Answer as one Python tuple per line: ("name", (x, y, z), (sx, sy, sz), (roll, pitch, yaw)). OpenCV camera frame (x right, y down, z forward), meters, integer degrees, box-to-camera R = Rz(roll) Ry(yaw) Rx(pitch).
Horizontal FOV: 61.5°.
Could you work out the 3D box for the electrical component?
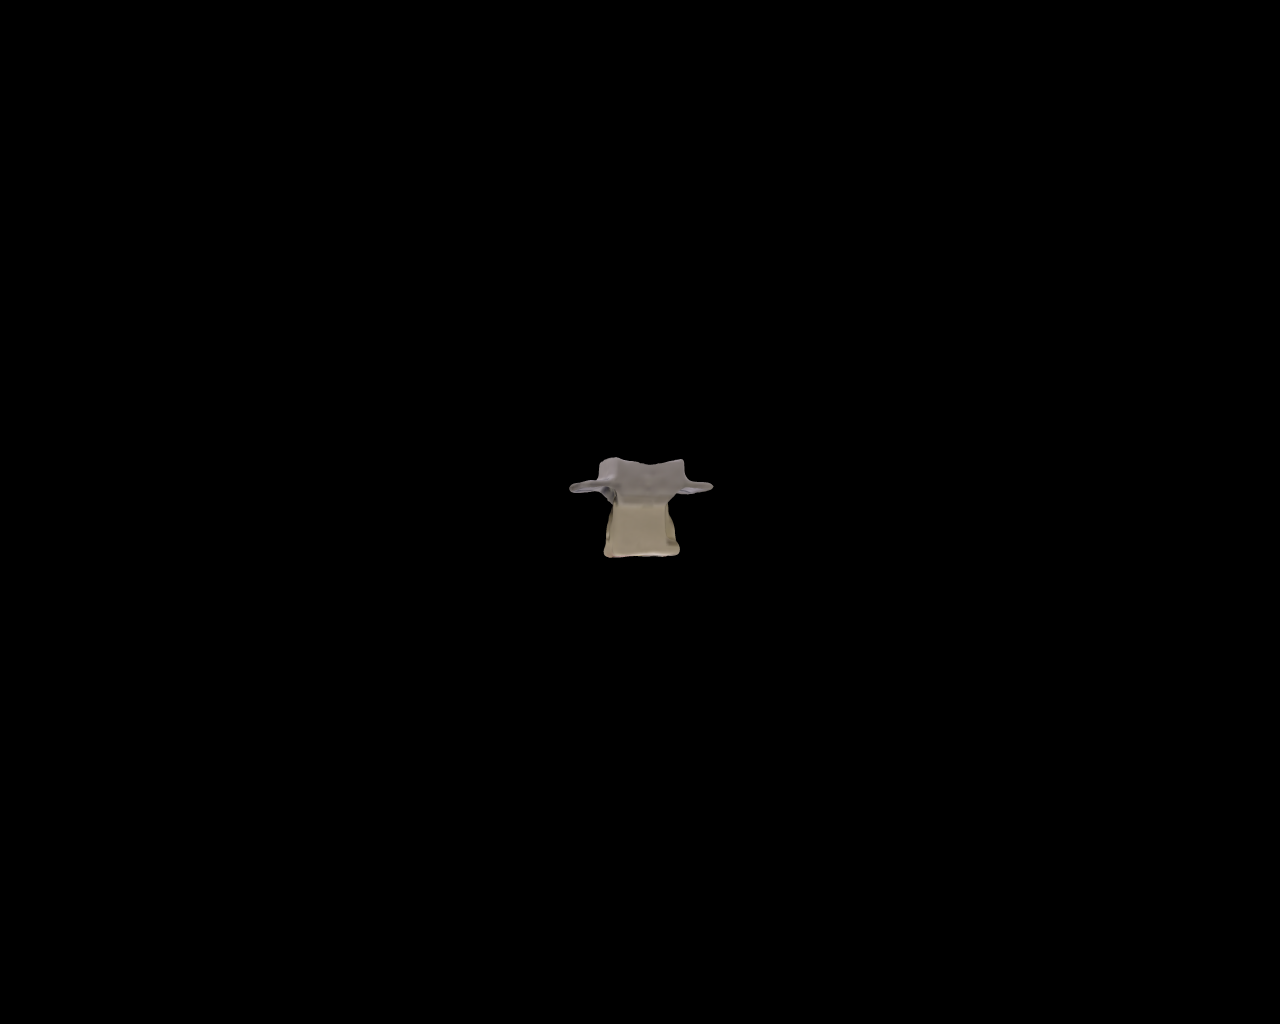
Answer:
("electrical component", (0.001, -0.003, 0.650), (0.081, 0.063, 0.042), (1, -4, -15))
